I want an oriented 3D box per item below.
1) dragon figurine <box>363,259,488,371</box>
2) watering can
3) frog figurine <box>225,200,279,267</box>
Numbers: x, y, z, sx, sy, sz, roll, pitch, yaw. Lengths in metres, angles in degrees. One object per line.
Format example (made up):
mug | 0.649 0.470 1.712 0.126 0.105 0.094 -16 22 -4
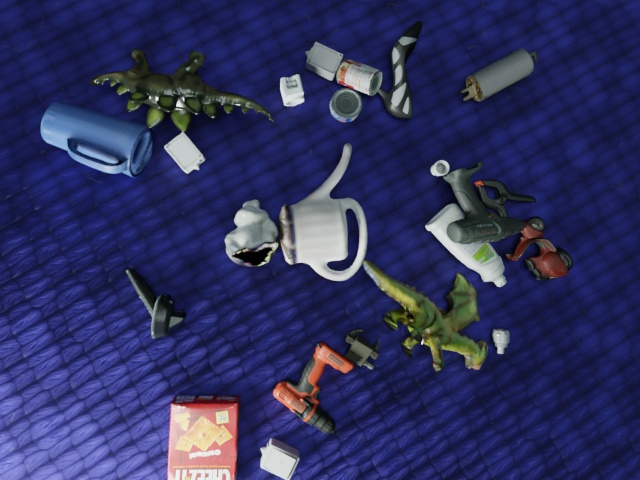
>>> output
dragon figurine | 0.303 0.177 1.343 0.245 0.121 0.410 -30 91 -23
watering can | 0.004 -0.066 1.310 0.224 0.104 0.348 -6 89 -6
frog figurine | -0.177 -0.017 1.309 0.137 0.120 0.163 -23 53 2
